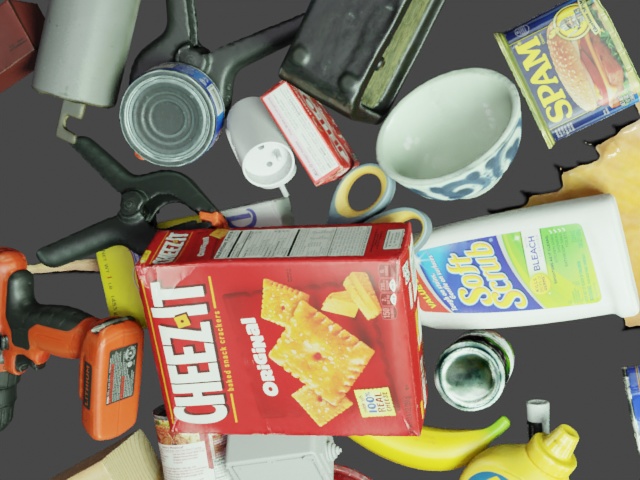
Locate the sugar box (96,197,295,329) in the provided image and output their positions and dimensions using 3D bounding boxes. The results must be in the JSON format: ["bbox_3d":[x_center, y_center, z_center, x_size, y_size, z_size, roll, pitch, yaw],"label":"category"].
[{"bbox_3d":[-0.105,0.023,0.945,0.176,0.048,0.093,-11,94,17],"label":"sugar box"}]

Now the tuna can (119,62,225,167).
[{"bbox_3d":[-0.125,-0.106,0.904,0.086,0.033,0.086,2,109,7],"label":"tuna can"}]

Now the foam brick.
[{"bbox_3d":[-0.285,-0.173,0.963,0.078,0.051,0.053,-29,90,16],"label":"foam brick"}]

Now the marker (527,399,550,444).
[{"bbox_3d":[0.187,0.196,0.905,0.020,0.020,0.121,-1,97,14],"label":"marker"}]

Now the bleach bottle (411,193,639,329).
[{"bbox_3d":[0.125,0.035,0.879,0.251,0.068,0.102,-13,93,18],"label":"bleach bottle"}]

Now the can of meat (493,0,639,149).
[{"bbox_3d":[0.197,-0.136,0.841,0.084,0.057,0.102,-26,91,14],"label":"can of meat"}]

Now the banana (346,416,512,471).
[{"bbox_3d":[0.061,0.154,0.926,0.198,0.037,0.069,18,83,10],"label":"banana"}]

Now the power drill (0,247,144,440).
[{"bbox_3d":[-0.248,0.114,0.964,0.188,0.057,0.184,17,109,29],"label":"power drill"}]

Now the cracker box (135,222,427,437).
[{"bbox_3d":[-0.027,0.075,0.859,0.214,0.072,0.164,-2,116,12],"label":"cracker box"}]

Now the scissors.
[{"bbox_3d":[-0.006,0.001,0.890,0.202,0.016,0.096,-18,78,20],"label":"scissors"}]

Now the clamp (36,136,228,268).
[{"bbox_3d":[-0.160,-0.035,0.921,0.171,0.039,0.120,0,80,14],"label":"clamp"}]

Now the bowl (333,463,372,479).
[{"bbox_3d":[-0.001,0.283,0.947,0.162,0.055,0.162,2,97,14],"label":"bowl"}]

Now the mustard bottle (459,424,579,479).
[{"bbox_3d":[0.153,0.227,0.883,0.096,0.058,0.192,38,114,18],"label":"mustard bottle"}]

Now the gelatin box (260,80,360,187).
[{"bbox_3d":[-0.006,-0.090,0.890,0.030,0.073,0.089,-34,88,15],"label":"gelatin box"}]

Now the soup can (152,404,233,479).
[{"bbox_3d":[-0.108,0.197,0.957,0.068,0.068,0.102,-7,96,15],"label":"soup can"}]

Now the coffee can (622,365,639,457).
[{"bbox_3d":[0.314,0.136,0.821,0.140,0.102,0.103,-12,94,16],"label":"coffee can"}]

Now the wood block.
[{"bbox_3d":[-0.241,0.271,0.989,0.206,0.090,0.090,-30,90,16],"label":"wood block"}]

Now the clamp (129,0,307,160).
[{"bbox_3d":[-0.112,-0.166,0.924,0.164,0.036,0.210,40,107,2],"label":"clamp"}]
